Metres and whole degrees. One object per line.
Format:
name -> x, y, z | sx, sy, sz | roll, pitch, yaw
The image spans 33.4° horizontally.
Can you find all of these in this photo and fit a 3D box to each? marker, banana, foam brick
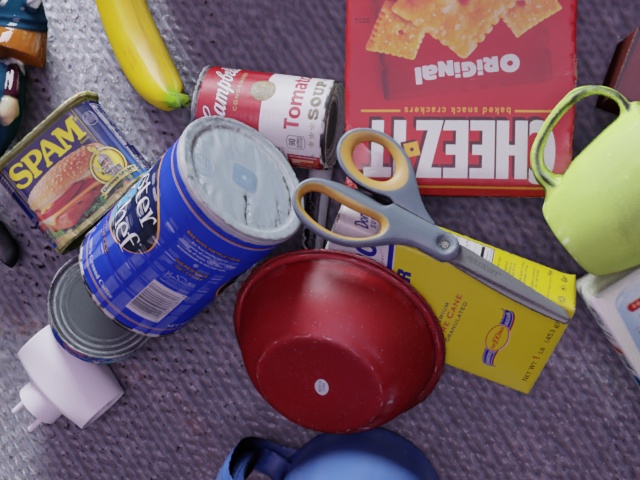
marker -> -0.005, 0.001, 0.819 | 0.020, 0.020, 0.121 | 7, 93, 8
banana -> -0.142, -0.174, 0.813 | 0.037, 0.070, 0.198 | -17, 76, -35
foam brick -> 0.232, -0.112, 0.753 | 0.051, 0.078, 0.053 | 20, 95, 5

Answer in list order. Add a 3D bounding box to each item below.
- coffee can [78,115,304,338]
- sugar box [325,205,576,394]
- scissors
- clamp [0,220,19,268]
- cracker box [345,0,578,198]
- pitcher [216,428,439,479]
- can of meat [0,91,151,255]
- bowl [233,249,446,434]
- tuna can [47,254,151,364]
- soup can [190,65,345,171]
coffee can -> -0.093, -0.007, 0.763 | 0.141, 0.102, 0.103 | -40, 86, 36
sugar box -> 0.085, 0.040, 0.769 | 0.176, 0.048, 0.093 | 18, 128, 1
scissors -> 0.082, -0.015, 0.727 | 0.202, 0.016, 0.096 | 16, 71, 1
clamp -> -0.318, -0.045, 0.851 | 0.120, 0.039, 0.171 | -16, 84, -7
cracker box -> 0.101, -0.138, 0.773 | 0.164, 0.072, 0.214 | 1, 93, 9
pitcher -> 0.008, 0.207, 0.712 | 0.149, 0.242, 0.145 | -12, 90, 7
can of meat -> -0.189, -0.050, 0.827 | 0.102, 0.057, 0.084 | -40, 89, 7
bowl -> 0.006, 0.087, 0.764 | 0.162, 0.055, 0.162 | 9, 127, 12
tuna can -> -0.166, 0.052, 0.820 | 0.086, 0.034, 0.086 | 4, 73, -14
soup can -> -0.037, -0.091, 0.793 | 0.102, 0.068, 0.068 | 8, 93, 12
